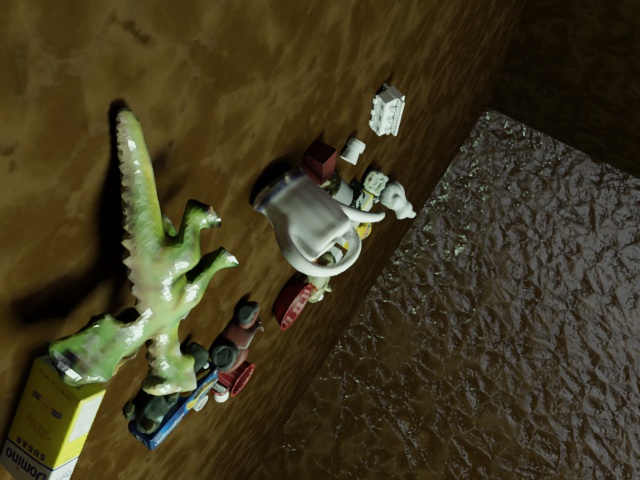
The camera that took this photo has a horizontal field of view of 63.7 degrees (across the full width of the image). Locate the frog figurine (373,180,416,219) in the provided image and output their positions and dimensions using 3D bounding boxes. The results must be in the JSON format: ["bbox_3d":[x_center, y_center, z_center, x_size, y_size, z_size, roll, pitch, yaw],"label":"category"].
[{"bbox_3d":[0.291,-0.147,1.921,0.160,0.121,0.138,30,13,15],"label":"frog figurine"}]

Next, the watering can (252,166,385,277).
[{"bbox_3d":[0.003,-0.052,1.032,0.102,0.225,0.353,-46,-3,34],"label":"watering can"}]

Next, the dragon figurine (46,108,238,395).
[{"bbox_3d":[-0.226,0.066,0.633,0.122,0.248,0.401,12,-36,24],"label":"dragon figurine"}]
